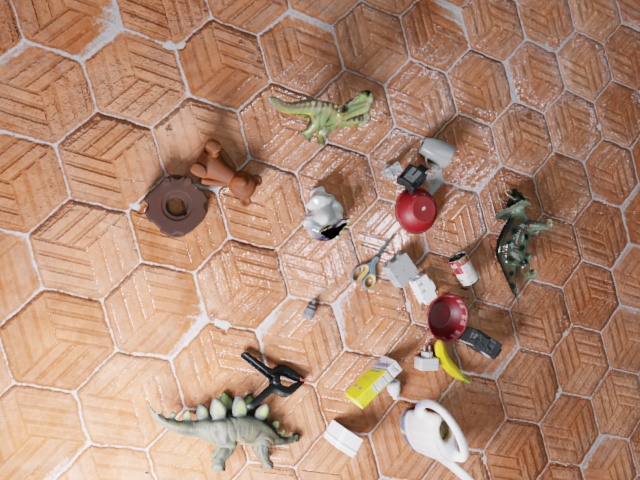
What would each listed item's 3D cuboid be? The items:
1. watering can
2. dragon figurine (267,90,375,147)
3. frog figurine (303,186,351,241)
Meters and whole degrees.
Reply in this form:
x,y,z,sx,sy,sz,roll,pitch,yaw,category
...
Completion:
x,y,z,sx,sy,sz,roll,pitch,yaw,category
0.376,0.647,1.610,0.105,0.222,0.346,-29,98,-36,watering can
0.038,-0.389,1.510,0.241,0.409,0.123,-22,79,20,dragon figurine
0.005,-0.080,1.595,0.138,0.120,0.162,-30,62,-10,frog figurine
